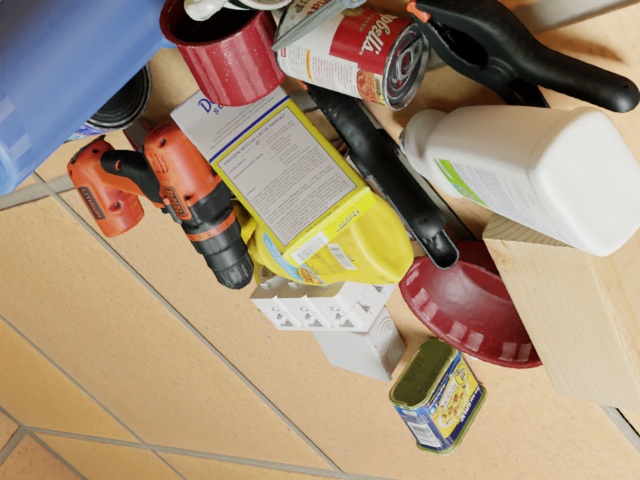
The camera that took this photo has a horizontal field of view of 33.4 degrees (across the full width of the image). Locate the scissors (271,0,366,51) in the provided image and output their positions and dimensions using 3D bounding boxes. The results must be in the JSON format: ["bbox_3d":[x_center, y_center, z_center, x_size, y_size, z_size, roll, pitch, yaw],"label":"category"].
[{"bbox_3d":[0.045,-0.175,0.744,0.202,0.096,0.016,147,115,-62],"label":"scissors"}]

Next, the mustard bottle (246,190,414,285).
[{"bbox_3d":[-0.006,0.001,1.010,0.192,0.058,0.096,-5,131,49],"label":"mustard bottle"}]

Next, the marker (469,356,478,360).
[{"bbox_3d":[0.145,0.080,1.100,0.020,0.020,0.121,11,144,39],"label":"marker"}]

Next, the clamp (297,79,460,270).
[{"bbox_3d":[0.046,-0.068,0.868,0.210,0.036,0.164,55,-178,8],"label":"clamp"}]

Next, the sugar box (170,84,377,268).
[{"bbox_3d":[-0.042,-0.072,0.921,0.176,0.093,0.048,51,180,24],"label":"sugar box"}]

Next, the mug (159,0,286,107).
[{"bbox_3d":[-0.082,-0.170,0.889,0.117,0.093,0.081,35,162,35],"label":"mug"}]

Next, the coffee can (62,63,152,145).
[{"bbox_3d":[-0.249,-0.152,1.079,0.141,0.102,0.102,-4,134,51],"label":"coffee can"}]

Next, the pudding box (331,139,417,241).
[{"bbox_3d":[0.039,-0.043,1.002,0.113,0.039,0.090,45,151,-23],"label":"pudding box"}]

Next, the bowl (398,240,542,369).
[{"bbox_3d":[0.156,0.050,0.999,0.162,0.055,0.162,27,152,16],"label":"bowl"}]

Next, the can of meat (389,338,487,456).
[{"bbox_3d":[0.129,0.171,1.173,0.058,0.102,0.084,5,138,44],"label":"can of meat"}]

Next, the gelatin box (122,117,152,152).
[{"bbox_3d":[-0.173,-0.082,1.150,0.089,0.030,0.073,49,169,46],"label":"gelatin box"}]

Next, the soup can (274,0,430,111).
[{"bbox_3d":[0.024,-0.146,0.822,0.102,0.068,0.068,22,150,26],"label":"soup can"}]

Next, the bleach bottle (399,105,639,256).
[{"bbox_3d":[0.127,-0.062,0.789,0.102,0.068,0.251,49,170,-27],"label":"bleach bottle"}]

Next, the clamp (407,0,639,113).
[{"bbox_3d":[0.136,-0.122,0.770,0.171,0.039,0.120,36,154,6],"label":"clamp"}]

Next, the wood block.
[{"bbox_3d":[0.221,0.040,0.874,0.091,0.090,0.206,8,142,41],"label":"wood block"}]

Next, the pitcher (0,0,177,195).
[{"bbox_3d":[-0.241,-0.159,0.906,0.149,0.242,0.145,3,135,38],"label":"pitcher"}]

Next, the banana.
[{"bbox_3d":[-0.073,0.003,1.164,0.037,0.069,0.197,-6,146,12],"label":"banana"}]

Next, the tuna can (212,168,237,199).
[{"bbox_3d":[-0.107,-0.083,1.106,0.086,0.033,0.086,27,152,16],"label":"tuna can"}]

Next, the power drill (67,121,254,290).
[{"bbox_3d":[-0.158,-0.035,1.065,0.188,0.057,0.184,5,128,43],"label":"power drill"}]
